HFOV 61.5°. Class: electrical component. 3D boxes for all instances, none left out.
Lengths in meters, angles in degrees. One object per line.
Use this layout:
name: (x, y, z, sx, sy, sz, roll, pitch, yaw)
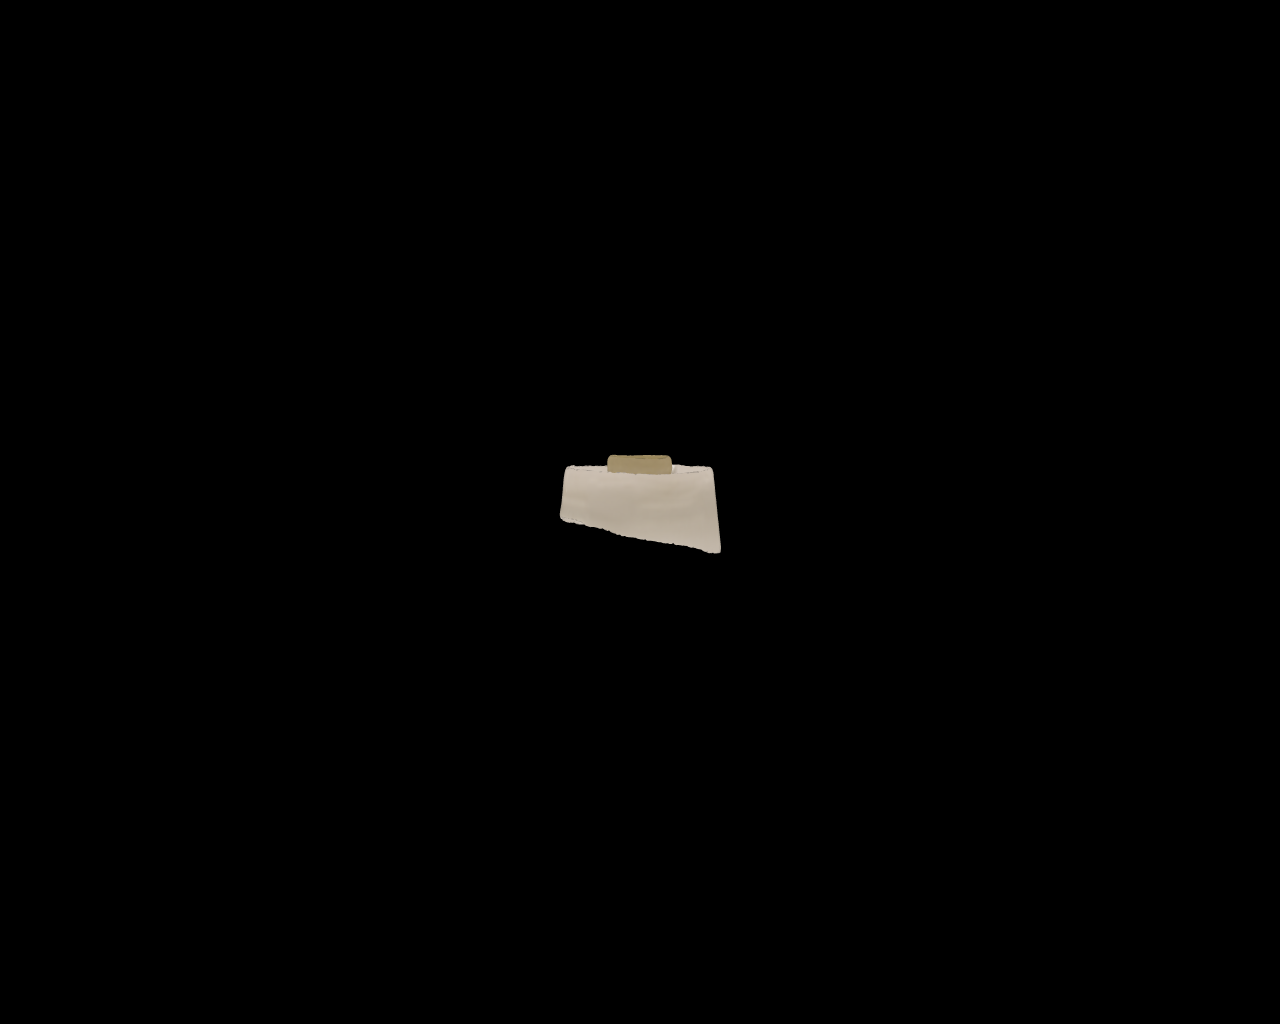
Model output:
electrical component: (0.001, -0.003, 0.650, 0.099, 0.064, 0.099, 0, 5, 0)
